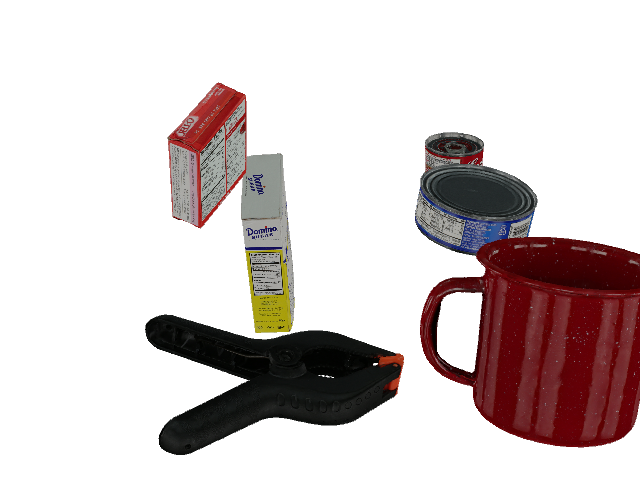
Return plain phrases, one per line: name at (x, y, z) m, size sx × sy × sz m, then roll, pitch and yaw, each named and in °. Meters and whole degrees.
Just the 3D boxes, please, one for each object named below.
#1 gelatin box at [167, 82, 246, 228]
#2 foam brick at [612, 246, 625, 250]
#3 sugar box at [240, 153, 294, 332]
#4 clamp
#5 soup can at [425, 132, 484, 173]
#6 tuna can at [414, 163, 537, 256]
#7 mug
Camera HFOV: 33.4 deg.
gelatin box at (-0.087, -0.066, 0.827) m, size 0.030 × 0.073 × 0.089 m, roll 22°, pitch -39°, yaw 15°
foam brick at (0.228, 0.045, 0.927) m, size 0.053 × 0.078 × 0.051 m, roll 12°, pitch 20°, yaw 40°
sugar box at (-0.054, 0.006, 1.094) m, size 0.048 × 0.093 × 0.176 m, roll -4°, pitch -44°, yaw 2°
clamp at (-0.029, 0.094, 0.679) m, size 0.171 × 0.039 × 0.120 m, roll 3°, pitch 38°, yaw -6°
soup can at (0.155, -0.068, 1.256) m, size 0.068 × 0.102 × 0.068 m, roll 0°, pitch 27°, yaw 0°
tuna can at (0.113, -0.023, 0.781) m, size 0.086 × 0.034 × 0.086 m, roll 6°, pitch 29°, yaw -4°
mug at (0.107, 0.048, 0.528) m, size 0.117 × 0.081 × 0.093 m, roll 4°, pitch 15°, yaw 0°
